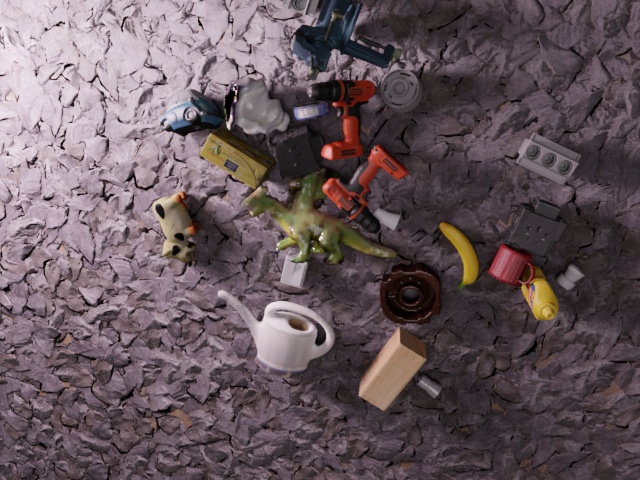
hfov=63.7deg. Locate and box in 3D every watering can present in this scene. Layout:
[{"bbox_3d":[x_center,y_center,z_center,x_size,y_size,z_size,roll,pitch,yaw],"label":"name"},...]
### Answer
[{"bbox_3d":[-0.133,0.265,1.458,0.348,0.221,0.105,15,-159,4],"label":"watering can"}]

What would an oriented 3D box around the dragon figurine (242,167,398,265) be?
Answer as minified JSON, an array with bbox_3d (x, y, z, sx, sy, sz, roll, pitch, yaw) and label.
[{"bbox_3d":[0.004,-0.067,1.339,0.123,0.410,0.240,-116,27,-77],"label":"dragon figurine"}]

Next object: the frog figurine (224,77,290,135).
[{"bbox_3d":[-0.154,-0.331,1.289,0.159,0.136,0.124,2,-166,-30],"label":"frog figurine"}]
